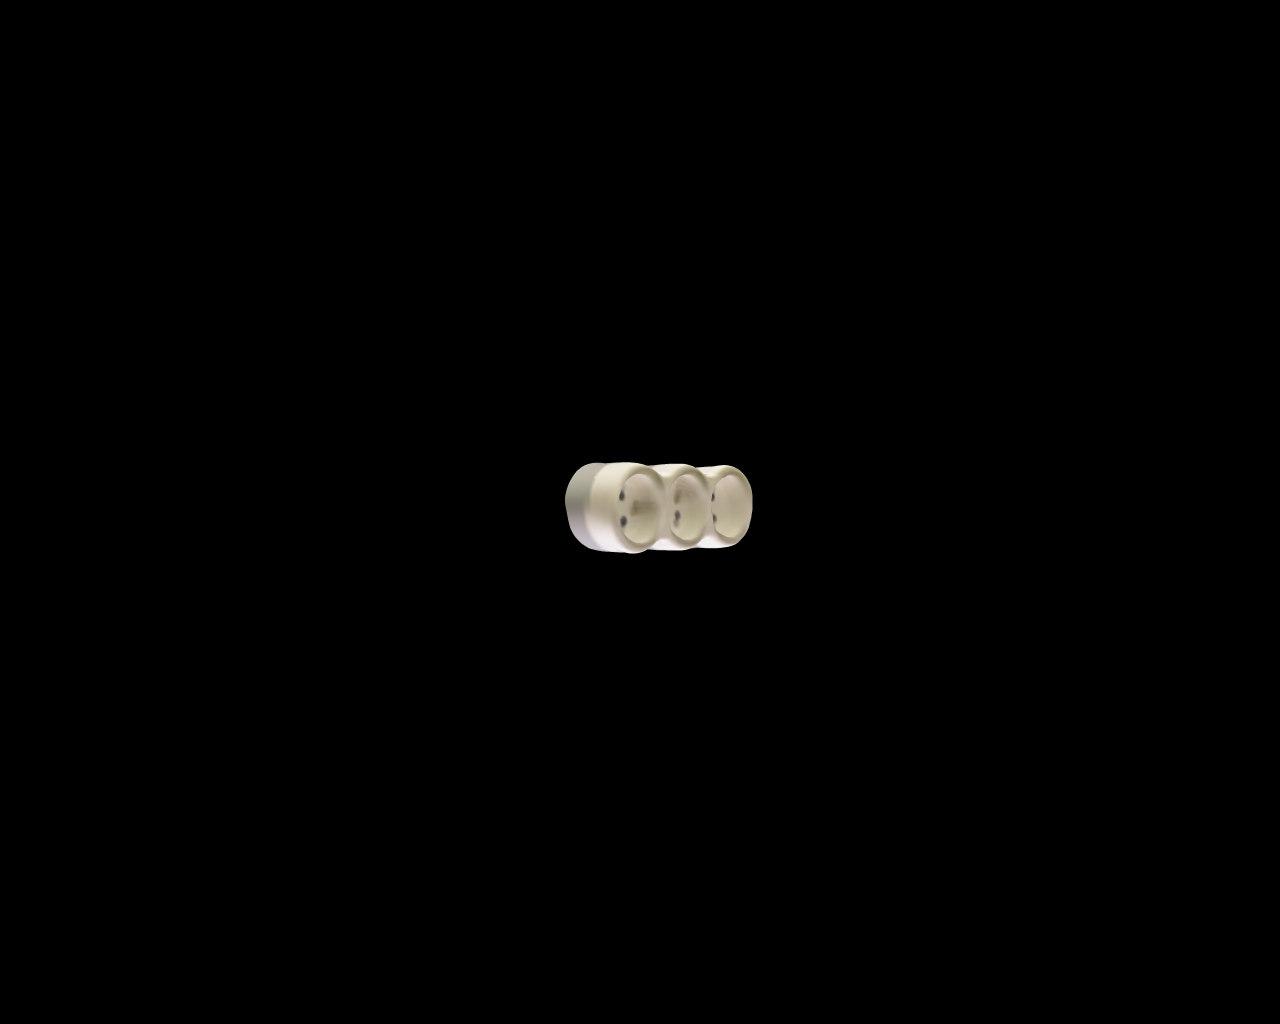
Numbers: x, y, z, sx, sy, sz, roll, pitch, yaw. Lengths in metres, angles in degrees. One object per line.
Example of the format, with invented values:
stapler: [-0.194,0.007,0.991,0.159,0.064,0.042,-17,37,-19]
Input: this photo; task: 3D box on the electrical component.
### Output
electrical component: [0.001,-0.003,0.650,0.074,0.052,0.138,0,0,39]
